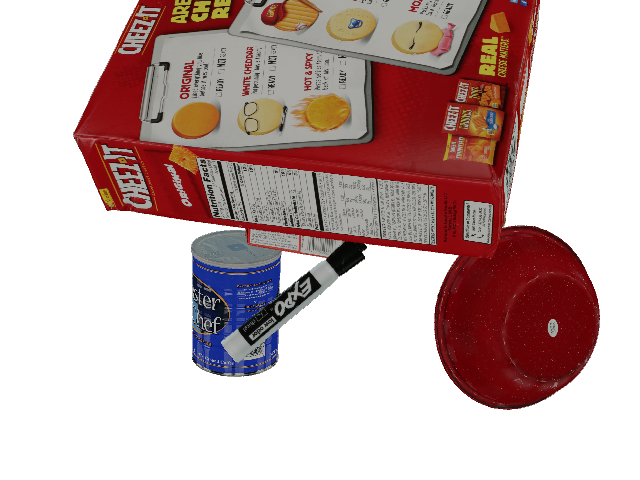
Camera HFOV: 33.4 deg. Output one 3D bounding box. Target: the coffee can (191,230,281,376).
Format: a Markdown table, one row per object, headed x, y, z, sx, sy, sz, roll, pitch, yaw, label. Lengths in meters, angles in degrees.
| x | y | z | sx | sy | sz | roll | pitch | yaw | label |
| --- | --- | --- | --- | --- | --- | --- | --- | --- | --- |
| -0.097 | 0.071 | 1.227 | 0.103 | 0.140 | 0.103 | 2 | 21 | -1 | coffee can |

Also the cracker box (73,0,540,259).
| x | y | z | sx | sy | sz | roll | pitch | yaw | label |
| --- | --- | --- | --- | --- | --- | --- | --- | --- | --- |
| 0.001 | -0.082 | 0.573 | 0.214 | 0.164 | 0.072 | 7 | -37 | 13 | cracker box |

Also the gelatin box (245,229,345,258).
| x | y | z | sx | sy | sz | roll | pitch | yaw | label |
| --- | --- | --- | --- | --- | --- | --- | --- | --- | --- |
| -0.014 | -0.017 | 0.946 | 0.089 | 0.030 | 0.073 | 9 | 26 | 13 | gelatin box |

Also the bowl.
| x | y | z | sx | sy | sz | roll | pitch | yaw | label |
| --- | --- | --- | --- | --- | --- | --- | --- | --- | --- |
| 0.179 | 0.069 | 0.902 | 0.161 | 0.162 | 0.055 | 0 | 5 | -22 | bowl |

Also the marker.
| x | y | z | sx | sy | sz | roll | pitch | yaw | label |
| --- | --- | --- | --- | --- | --- | --- | --- | --- | --- |
| -0.017 | 0.040 | 0.741 | 0.121 | 0.020 | 0.020 | -39 | 2 | -3 | marker |
